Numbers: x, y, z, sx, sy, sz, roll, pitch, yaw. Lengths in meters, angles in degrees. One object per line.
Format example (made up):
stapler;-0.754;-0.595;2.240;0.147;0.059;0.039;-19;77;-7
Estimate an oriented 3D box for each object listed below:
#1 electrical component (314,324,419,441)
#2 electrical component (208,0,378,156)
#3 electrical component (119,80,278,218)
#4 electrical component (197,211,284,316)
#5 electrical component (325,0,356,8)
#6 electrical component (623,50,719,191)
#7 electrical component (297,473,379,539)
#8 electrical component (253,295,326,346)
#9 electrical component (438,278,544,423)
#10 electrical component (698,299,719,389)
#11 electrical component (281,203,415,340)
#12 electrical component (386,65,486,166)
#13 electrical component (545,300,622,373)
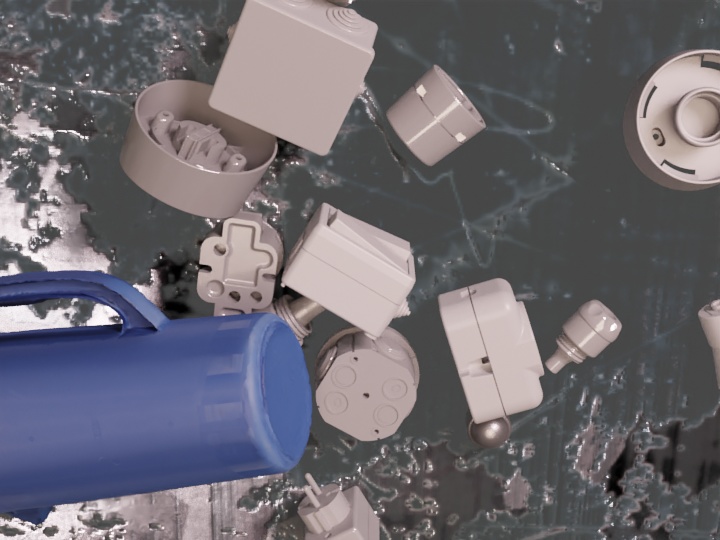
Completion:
electrical component;0.005;0.084;0.806;0.080;0.051;0.080;0;108;1
electrical component;-0.043;-0.138;0.723;0.100;0.048;0.099;23;128;-8
electrical component;-0.111;-0.082;0.732;0.099;0.099;0.064;27;113;-7
electrical component;-0.085;-0.007;0.775;0.058;0.057;0.078;8;108;-2
electrical component;-0.018;-0.212;0.700;0.058;0.078;0.057;24;83;-18
electrical component;0.235;-0.104;0.746;0.099;0.064;0.099;1;96;7
electrical component;-0.023;0.192;0.834;0.047;0.065;0.076;-28;106;10
electrical component;-0.055;0.038;0.796;0.062;0.043;0.043;-34;104;10
electrical component;0.099;0.058;0.794;0.059;0.053;0.095;-17;107;6
electrical component;0.277;0.053;0.797;0.044;0.044;0.065;-23;101;8
electrical component;0.000;0.000;0.773;0.096;0.061;0.061;31;106;-9
electrical component;0.051;-0.105;0.742;0.047;0.055;0.055;-39;103;16
electrical component;0.163;0.053;0.801;0.035;0.035;0.061;40;107;-11
